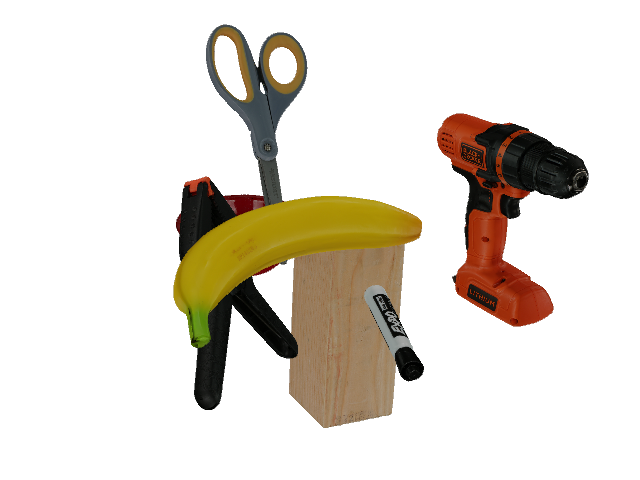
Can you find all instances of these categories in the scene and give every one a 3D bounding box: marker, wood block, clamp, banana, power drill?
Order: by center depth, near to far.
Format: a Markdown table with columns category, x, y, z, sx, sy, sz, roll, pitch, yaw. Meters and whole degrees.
| category | x | y | z | sx | sy | sz | roll | pitch | yaw |
| --- | --- | --- | --- | --- | --- | --- | --- | --- | --- |
| banana | -0.022 | 0.007 | 0.671 | 0.197 | 0.070 | 0.037 | -26 | -20 | -36 |
| marker | 0.058 | 0.073 | 0.850 | 0.020 | 0.020 | 0.121 | 0 | 28 | -13 |
| power drill | 0.182 | -0.017 | 1.008 | 0.057 | 0.188 | 0.185 | -16 | 26 | -25 |
| clamp | -0.085 | 0.043 | 1.024 | 0.036 | 0.210 | 0.164 | -12 | -1 | 29 |
| wood block | 0.027 | 0.086 | 1.160 | 0.090 | 0.206 | 0.091 | -7 | 21 | -26 |

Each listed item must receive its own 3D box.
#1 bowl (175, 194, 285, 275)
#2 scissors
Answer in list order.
| category | x | y | z | sx | sy | sz | roll | pitch | yaw |
| --- | --- | --- | --- | --- | --- | --- | --- | --- | --- |
| bowl | -0.097 | 0.000 | 1.319 | 0.162 | 0.055 | 0.162 | 1 | 27 | -1 |
| scissors | -0.032 | -0.089 | 0.888 | 0.096 | 0.202 | 0.016 | -23 | 0 | -26 |
